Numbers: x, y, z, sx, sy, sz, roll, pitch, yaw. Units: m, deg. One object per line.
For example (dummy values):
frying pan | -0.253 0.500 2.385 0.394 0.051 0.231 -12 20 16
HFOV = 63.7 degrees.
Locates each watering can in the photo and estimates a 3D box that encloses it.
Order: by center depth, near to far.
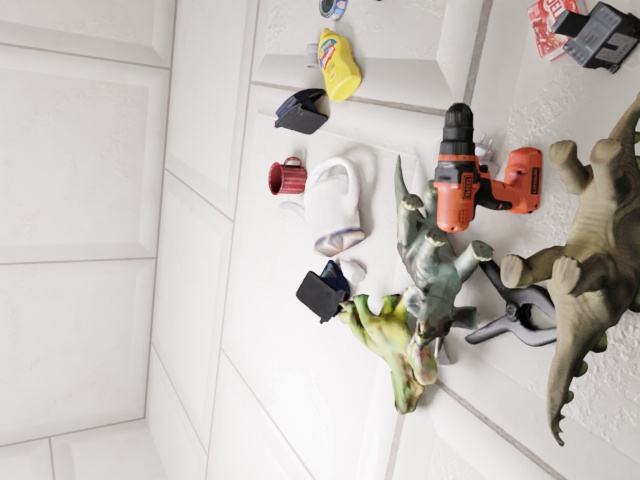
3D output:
watering can | 0.004 -0.063 1.253 0.104 0.227 0.343 -1 -18 -32

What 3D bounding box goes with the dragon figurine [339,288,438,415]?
dragon figurine | 0.130 0.231 1.047 0.122 0.246 0.404 -7 -16 -16
